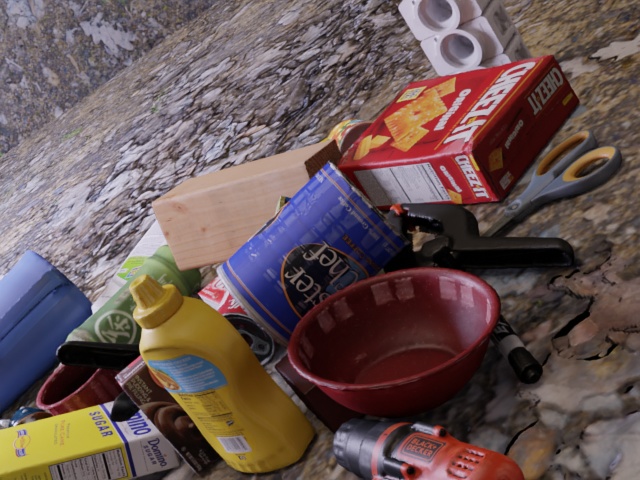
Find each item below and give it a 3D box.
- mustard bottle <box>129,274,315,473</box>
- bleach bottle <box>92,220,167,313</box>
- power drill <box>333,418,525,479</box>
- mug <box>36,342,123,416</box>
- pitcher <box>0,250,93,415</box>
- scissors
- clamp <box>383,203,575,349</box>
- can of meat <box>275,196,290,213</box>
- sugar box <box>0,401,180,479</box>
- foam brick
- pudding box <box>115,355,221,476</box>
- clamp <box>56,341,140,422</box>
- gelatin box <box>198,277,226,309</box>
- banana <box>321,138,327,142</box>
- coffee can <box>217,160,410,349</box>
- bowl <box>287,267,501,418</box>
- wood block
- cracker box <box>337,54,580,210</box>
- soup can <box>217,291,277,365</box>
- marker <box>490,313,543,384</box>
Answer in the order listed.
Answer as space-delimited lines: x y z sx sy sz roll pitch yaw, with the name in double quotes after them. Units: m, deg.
-0.091 0.105 0.864 0.096 0.191 0.058 -12 32 45 "mustard bottle"
-0.216 0.035 1.367 0.103 0.068 0.250 -7 38 52 "bleach bottle"
0.022 0.195 0.698 0.187 0.057 0.185 -46 21 -23 "power drill"
-0.223 0.158 1.098 0.093 0.081 0.117 -21 27 32 "mug"
-0.401 0.136 1.339 0.145 0.149 0.242 23 63 42 "pitcher"
0.194 -0.030 0.956 0.201 0.016 0.096 -46 26 -19 "scissors"
0.118 0.014 0.932 0.164 0.036 0.210 -32 31 5 "clamp"
-0.007 0.001 1.075 0.102 0.084 0.057 -88 12 -63 "can of meat"
-0.223 0.194 0.991 0.176 0.048 0.093 -16 20 -8 "sugar box"
0.007 0.117 0.885 0.053 0.051 0.078 -40 22 -10 "foam brick"
-0.110 0.134 0.939 0.090 0.113 0.039 -41 19 -13 "pudding box"
-0.166 0.117 1.041 0.120 0.039 0.171 36 32 31 "clamp"
-0.087 0.052 1.183 0.073 0.030 0.089 -42 22 -15 "gelatin box"
-0.012 -0.079 1.329 0.197 0.037 0.070 -47 24 -25 "banana"
-0.006 0.014 0.939 0.140 0.102 0.103 -44 21 4 "coffee can"
0.060 0.084 0.798 0.162 0.055 0.162 -15 25 7 "bowl"
-0.072 -0.038 1.209 0.206 0.090 0.090 -13 17 28 "wood block"
0.139 -0.111 1.128 0.214 0.072 0.164 -3 39 52 "cracker box"
-0.066 0.071 1.064 0.069 0.068 0.102 -24 24 28 "soup can"
0.134 0.067 0.805 0.020 0.020 0.121 -35 37 3 "marker"
